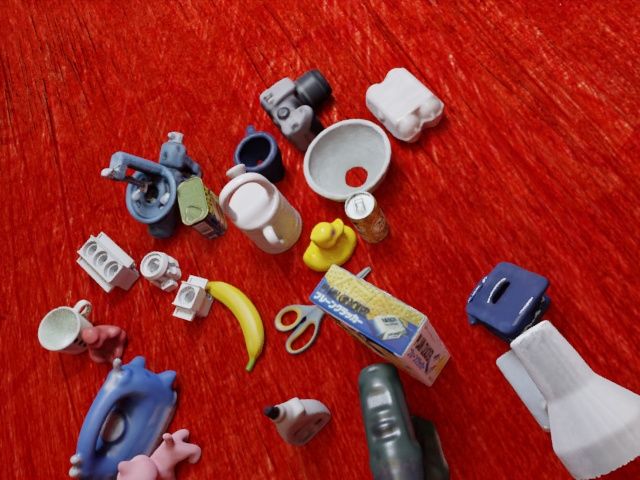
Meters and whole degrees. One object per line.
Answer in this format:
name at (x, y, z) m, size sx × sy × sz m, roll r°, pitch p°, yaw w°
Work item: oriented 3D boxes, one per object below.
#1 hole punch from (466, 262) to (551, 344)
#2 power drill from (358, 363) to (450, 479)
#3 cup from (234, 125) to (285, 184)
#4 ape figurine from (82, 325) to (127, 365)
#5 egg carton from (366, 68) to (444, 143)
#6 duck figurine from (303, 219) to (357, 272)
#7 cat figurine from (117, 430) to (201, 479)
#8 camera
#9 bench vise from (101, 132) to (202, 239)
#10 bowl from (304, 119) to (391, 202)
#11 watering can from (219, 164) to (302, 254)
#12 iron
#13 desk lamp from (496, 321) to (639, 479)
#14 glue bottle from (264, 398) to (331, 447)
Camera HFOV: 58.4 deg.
hole punch at (0.279, 0.092, 0.862) m, size 0.100 × 0.091 × 0.109 m, roll 34°, pitch 82°, yaw 30°
power drill at (0.115, 0.287, 0.767) m, size 0.075 × 0.209 × 0.229 m, roll -22°, pitch 61°, yaw 11°
cup at (-0.113, -0.162, 1.130) m, size 0.091 × 0.095 × 0.117 m, roll -23°, pitch 60°, yaw 10°
ape figurine at (-0.414, 0.191, 1.085) m, size 0.078 × 0.092 × 0.076 m, roll -39°, pitch 59°, yaw 0°
egg carton at (0.156, -0.255, 1.084) m, size 0.107 × 0.070 × 0.150 m, roll -39°, pitch 59°, yaw 1°
duck figurine at (0.009, 0.004, 1.011) m, size 0.104 × 0.086 × 0.077 m, roll -38°, pitch 59°, yaw 1°
cat figurine at (-0.274, 0.368, 0.933) m, size 0.067 × 0.118 × 0.128 m, roll 35°, pitch 82°, yaw 31°
camera at (-0.039, -0.277, 1.151) m, size 0.137 × 0.101 × 0.143 m, roll -39°, pitch 59°, yaw 1°
bench vise at (-0.340, -0.132, 1.131) m, size 0.121 × 0.220 × 0.207 m, roll -10°, pitch 63°, yaw 17°
bowl at (0.058, -0.136, 1.063) m, size 0.167 × 0.075 × 0.167 m, roll -8°, pitch 64°, yaw 18°
watering can at (-0.117, -0.061, 1.027) m, size 0.172 × 0.194 × 0.101 m, roll 34°, pitch 82°, yaw 30°
iron at (-0.353, 0.324, 0.971) m, size 0.118 × 0.142 × 0.258 m, roll 14°, pitch 72°, yaw 26°
desk lamp at (0.312, 0.195, 0.730) m, size 0.118 × 0.214 × 0.202 m, roll -35°, pitch 59°, yaw 3°
glue bottle at (-0.042, 0.267, 0.858) m, size 0.078 × 0.173 × 0.037 m, roll -43°, pitch 59°, yaw -1°
